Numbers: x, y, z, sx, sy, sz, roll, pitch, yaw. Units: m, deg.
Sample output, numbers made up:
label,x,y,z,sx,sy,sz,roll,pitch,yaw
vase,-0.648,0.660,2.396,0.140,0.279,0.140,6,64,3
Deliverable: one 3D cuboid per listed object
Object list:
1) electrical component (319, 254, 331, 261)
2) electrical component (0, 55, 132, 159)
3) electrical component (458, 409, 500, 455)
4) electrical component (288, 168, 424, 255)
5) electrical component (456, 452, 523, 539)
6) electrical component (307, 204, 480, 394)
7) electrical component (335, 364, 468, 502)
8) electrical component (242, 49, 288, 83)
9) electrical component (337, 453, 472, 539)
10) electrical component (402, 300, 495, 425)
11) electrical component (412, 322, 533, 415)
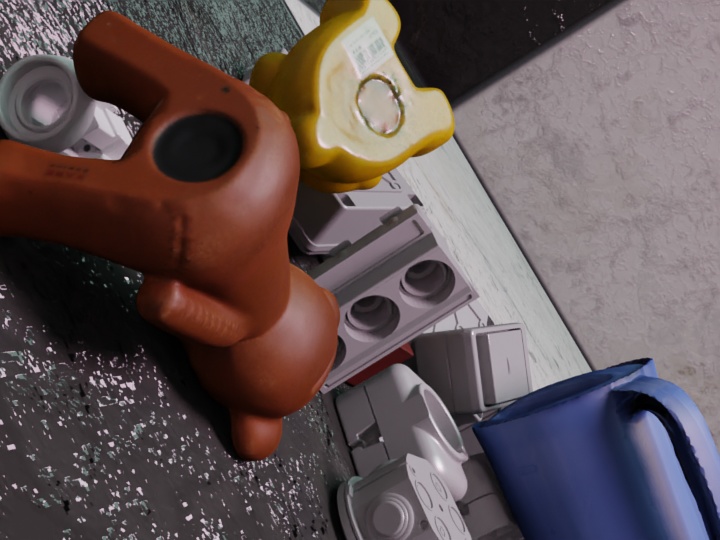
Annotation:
label,x,y,z,sx,sy,sz,roll,pitch,yaw
electrical component,0.000,0.000,0.908,0.065,0.044,0.044,57,11,-29
electrical component,-0.142,-0.074,0.515,0.066,0.048,0.055,62,5,14
electrical component,0.117,0.165,0.919,0.061,0.062,0.096,45,18,-46
electrical component,-0.022,-0.070,0.845,0.109,0.056,0.108,-4,53,-52
electrical component,0.084,0.173,0.789,0.059,0.054,0.095,64,14,25
electrical component,0.003,0.015,0.689,0.078,0.121,0.063,51,12,-32
electrical component,0.030,0.113,0.708,0.053,0.059,0.095,45,18,-47
electrical component,-0.071,-0.155,0.979,0.065,0.047,0.076,54,13,-21
electrical component,0.026,0.149,0.624,0.080,0.051,0.080,54,14,-19
electrical component,0.059,0.057,0.880,0.108,0.056,0.108,50,38,-34
electrical component,0.093,0.073,0.812,0.096,0.061,0.061,-2,84,-53
